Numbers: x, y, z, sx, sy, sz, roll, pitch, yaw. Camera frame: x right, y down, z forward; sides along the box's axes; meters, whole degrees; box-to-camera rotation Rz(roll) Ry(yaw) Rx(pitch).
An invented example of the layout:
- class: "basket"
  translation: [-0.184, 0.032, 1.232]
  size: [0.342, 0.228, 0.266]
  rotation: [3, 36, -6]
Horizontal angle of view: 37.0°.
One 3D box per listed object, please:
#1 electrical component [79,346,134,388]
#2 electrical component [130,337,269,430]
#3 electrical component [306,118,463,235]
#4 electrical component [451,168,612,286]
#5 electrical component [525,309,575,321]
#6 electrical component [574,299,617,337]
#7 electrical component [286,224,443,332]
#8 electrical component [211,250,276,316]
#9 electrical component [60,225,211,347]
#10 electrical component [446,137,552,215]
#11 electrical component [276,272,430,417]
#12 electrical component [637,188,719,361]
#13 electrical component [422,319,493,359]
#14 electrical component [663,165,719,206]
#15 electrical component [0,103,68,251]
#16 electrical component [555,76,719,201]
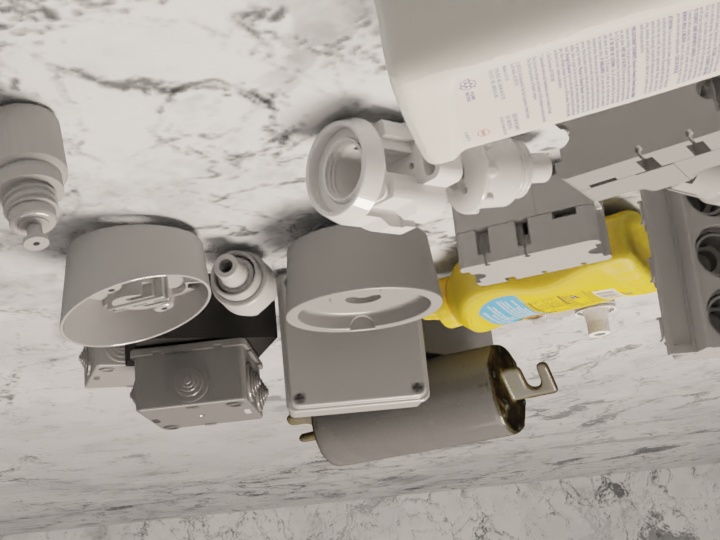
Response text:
- class: "electrical component"
  translation: [-0.189, 0.069, 0.918]
  size: [0.100, 0.048, 0.100]
  rotation: [1, 161, -21]
- class: "electrical component"
  translation: [-0.124, 0.090, 0.834]
  size: [0.100, 0.048, 0.099]
  rotation: [-7, 162, 2]
- class: "electrical component"
  translation: [0.008, -0.052, 0.588]
  size: [0.057, 0.058, 0.078]
  rotation: [5, 160, -40]
- class: "electrical component"
  translation: [0.109, -0.030, 0.692]
  size: [0.089, 0.055, 0.050]
  rotation: [-13, 161, 21]
- class: "electrical component"
  translation: [0.158, 0.024, 0.912]
  size: [0.040, 0.040, 0.046]
  rotation: [-19, 163, 36]
- class: "electrical component"
  translation: [0.191, 0.023, 0.878]
  size: [0.048, 0.062, 0.048]
  rotation: [-6, 163, -2]
- class: "electrical component"
  translation: [0.000, 0.000, 0.743]
  size: [0.108, 0.060, 0.108]
  rotation: [-6, 163, -2]
- class: "electrical component"
  translation: [-0.086, 0.006, 0.764]
  size: [0.043, 0.043, 0.062]
  rotation: [-9, 161, 9]
- class: "electrical component"
  translation: [-0.150, 0.010, 0.717]
  size: [0.099, 0.064, 0.099]
  rotation: [-5, 163, -2]
- class: "electrical component"
  translation: [0.081, -0.057, 0.619]
  size: [0.062, 0.048, 0.048]
  rotation: [-6, 164, -26]
- class: "electrical component"
  translation: [-0.007, 0.055, 0.839]
  size: [0.109, 0.108, 0.056]
  rotation: [-5, 166, -5]
- class: "electrical component"
  translation: [0.225, -0.005, 0.704]
  size: [0.079, 0.121, 0.063]
  rotation: [-4, 165, -7]
- class: "electrical component"
  translation: [0.059, 0.059, 0.956]
  size: [0.078, 0.057, 0.113]
  rotation: [-22, 156, 40]
- class: "electrical component"
  translation: [0.208, -0.062, 0.656]
  size: [0.046, 0.040, 0.040]
  rotation: [9, 158, -23]
- class: "electrical component"
  translation: [-0.163, -0.045, 0.526]
  size: [0.040, 0.078, 0.040]
  rotation: [-14, 152, -7]
- class: "electrical component"
  translation: [0.153, -0.075, 0.573]
  size: [0.089, 0.050, 0.056]
  rotation: [-17, 160, 29]
